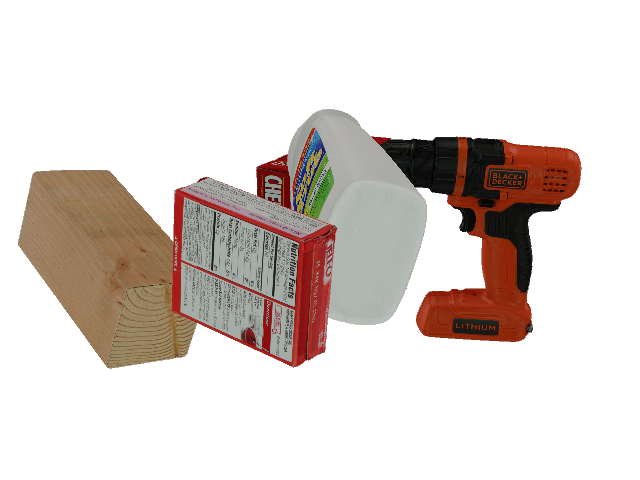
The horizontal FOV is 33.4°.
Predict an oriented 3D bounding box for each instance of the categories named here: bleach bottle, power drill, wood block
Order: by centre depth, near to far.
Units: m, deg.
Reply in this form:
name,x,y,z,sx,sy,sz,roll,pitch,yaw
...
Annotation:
name,x,y,z,sx,sy,sz,roll,pitch,yaw
bleach bottle,0.011,-0.034,0.792,0.068,0.103,0.251,15,16,-14
power drill,0.132,-0.003,0.965,0.184,0.188,0.057,4,26,3
wood block,-0.206,0.021,1.036,0.090,0.091,0.206,-4,35,-41

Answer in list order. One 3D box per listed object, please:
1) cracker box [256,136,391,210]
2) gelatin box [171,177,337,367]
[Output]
name,x,y,z,sx,sy,sz,roll,pitch,yaw
cracker box,0.007,-0.018,1.152,0.072,0.164,0.213,7,17,25
gelatin box,-0.036,0.015,0.554,0.089,0.073,0.030,21,30,30
